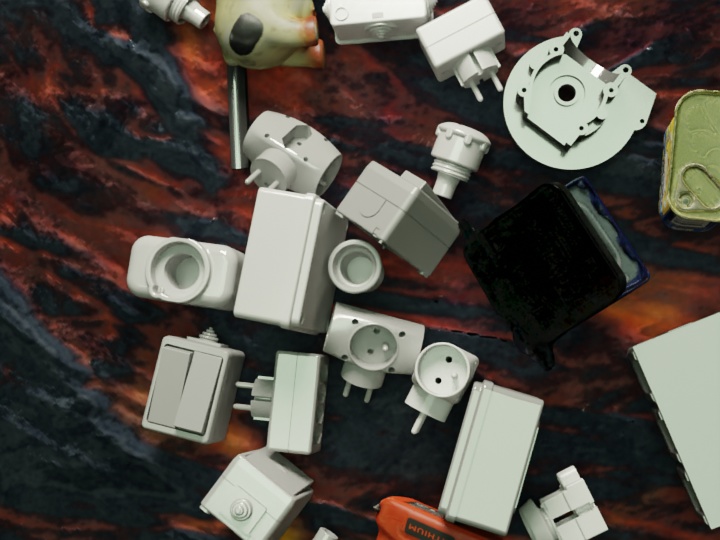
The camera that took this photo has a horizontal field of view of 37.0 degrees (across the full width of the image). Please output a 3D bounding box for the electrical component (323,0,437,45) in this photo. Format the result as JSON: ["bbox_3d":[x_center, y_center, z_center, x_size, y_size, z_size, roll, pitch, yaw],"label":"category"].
[{"bbox_3d":[0.017,-0.249,0.937,0.100,0.048,0.099,-3,84,8],"label":"electrical component"}]

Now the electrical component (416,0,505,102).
[{"bbox_3d":[0.095,-0.181,0.919,0.066,0.047,0.076,-27,81,5],"label":"electrical component"}]

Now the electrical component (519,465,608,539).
[{"bbox_3d":[0.163,0.201,0.871,0.055,0.048,0.066,-25,81,-2],"label":"electrical component"}]

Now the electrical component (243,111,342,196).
[{"bbox_3d":[-0.068,-0.090,0.925,0.077,0.043,0.079,32,49,10],"label":"electrical component"}]

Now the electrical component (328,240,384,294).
[{"bbox_3d":[0.000,0.000,0.905,0.044,0.065,0.044,-1,85,8],"label":"electrical component"}]

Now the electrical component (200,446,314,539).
[{"bbox_3d":[-0.082,0.185,0.883,0.062,0.096,0.061,37,90,10],"label":"electrical component"}]

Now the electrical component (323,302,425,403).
[{"bbox_3d":[0.007,0.074,0.905,0.077,0.044,0.079,15,105,-3],"label":"electrical component"}]

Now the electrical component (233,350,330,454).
[{"bbox_3d":[-0.070,0.110,0.914,0.076,0.047,0.083,5,85,9],"label":"electrical component"}]

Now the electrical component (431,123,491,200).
[{"bbox_3d":[0.080,-0.092,0.915,0.048,0.048,0.062,21,95,10],"label":"electrical component"}]

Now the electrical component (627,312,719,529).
[{"bbox_3d":[0.284,0.115,0.852,0.089,0.062,0.150,-22,81,6],"label":"electrical component"}]

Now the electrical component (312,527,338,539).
[{"bbox_3d":[-0.042,0.246,0.898,0.043,0.043,0.062,31,88,10],"label":"electrical component"}]

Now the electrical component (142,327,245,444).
[{"bbox_3d":[-0.141,0.095,0.919,0.062,0.061,0.096,13,86,10],"label":"electrical component"}]

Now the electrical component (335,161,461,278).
[{"bbox_3d":[0.039,-0.042,0.894,0.062,0.096,0.061,35,90,40],"label":"electrical component"}]

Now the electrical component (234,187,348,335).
[{"bbox_3d":[-0.055,-0.005,0.893,0.056,0.109,0.108,10,86,12],"label":"electrical component"}]

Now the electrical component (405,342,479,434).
[{"bbox_3d":[0.062,0.098,0.880,0.043,0.077,0.079,26,89,10],"label":"electrical component"}]

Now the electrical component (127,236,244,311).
[{"bbox_3d":[-0.149,0.003,0.931,0.095,0.059,0.053,7,85,9],"label":"electrical component"}]

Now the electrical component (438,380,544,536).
[{"bbox_3d":[0.104,0.145,0.853,0.056,0.109,0.108,16,87,7],"label":"electrical component"}]

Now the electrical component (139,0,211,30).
[{"bbox_3d":[-0.164,-0.241,0.967,0.062,0.048,0.048,37,90,4],"label":"electrical component"}]
